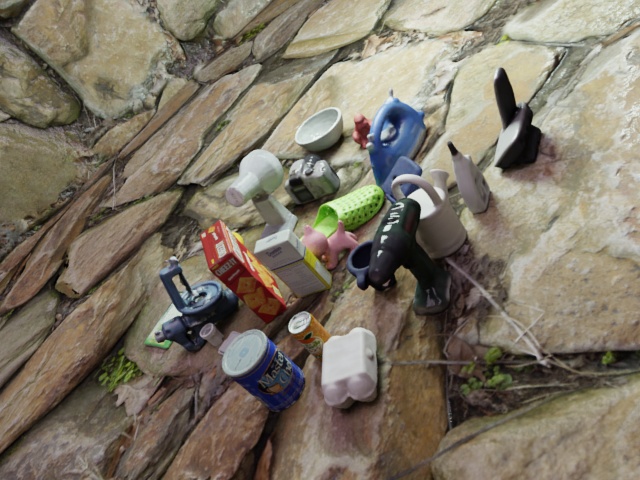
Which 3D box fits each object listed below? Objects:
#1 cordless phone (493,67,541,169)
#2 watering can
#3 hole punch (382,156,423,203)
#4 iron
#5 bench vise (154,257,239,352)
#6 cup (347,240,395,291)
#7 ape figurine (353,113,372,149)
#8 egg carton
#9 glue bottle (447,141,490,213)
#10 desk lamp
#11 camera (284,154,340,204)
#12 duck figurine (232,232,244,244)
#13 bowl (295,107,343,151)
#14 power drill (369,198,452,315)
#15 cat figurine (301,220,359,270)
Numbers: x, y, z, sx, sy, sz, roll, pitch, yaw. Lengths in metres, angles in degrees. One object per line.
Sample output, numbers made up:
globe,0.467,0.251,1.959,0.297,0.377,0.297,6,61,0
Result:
cordless phone,0.392,-0.258,1.214,0.093,0.186,0.147,-11,43,35
watering can,0.212,-0.066,1.150,0.100,0.195,0.173,-16,40,30
hole punch,0.197,-0.127,1.330,0.101,0.091,0.108,-39,34,0
iron,0.172,-0.263,1.466,0.118,0.142,0.258,-3,48,41
bench vise,-0.323,0.156,1.370,0.121,0.220,0.208,10,57,48
cup,0.112,0.071,1.174,0.091,0.095,0.118,-14,41,33
ape figurine,0.123,-0.318,1.621,0.077,0.092,0.076,-17,39,29
egg carton,0.058,0.235,1.056,0.107,0.070,0.150,-24,36,21
glue bottle,0.298,-0.137,1.171,0.037,0.174,0.078,-8,44,37
desk lamp,-0.153,-0.105,1.522,0.117,0.214,0.203,-13,42,33
camera,-0.023,-0.189,1.600,0.142,0.101,0.137,-16,40,30
duck figurine,-0.271,0.013,1.610,0.077,0.086,0.105,5,53,46
bowl,0.010,-0.325,1.751,0.167,0.075,0.167,-25,36,20
power drill,0.166,0.042,1.055,0.075,0.209,0.229,-15,40,31
cat figurine,0.012,0.005,1.324,0.128,0.118,0.067,-35,34,6
